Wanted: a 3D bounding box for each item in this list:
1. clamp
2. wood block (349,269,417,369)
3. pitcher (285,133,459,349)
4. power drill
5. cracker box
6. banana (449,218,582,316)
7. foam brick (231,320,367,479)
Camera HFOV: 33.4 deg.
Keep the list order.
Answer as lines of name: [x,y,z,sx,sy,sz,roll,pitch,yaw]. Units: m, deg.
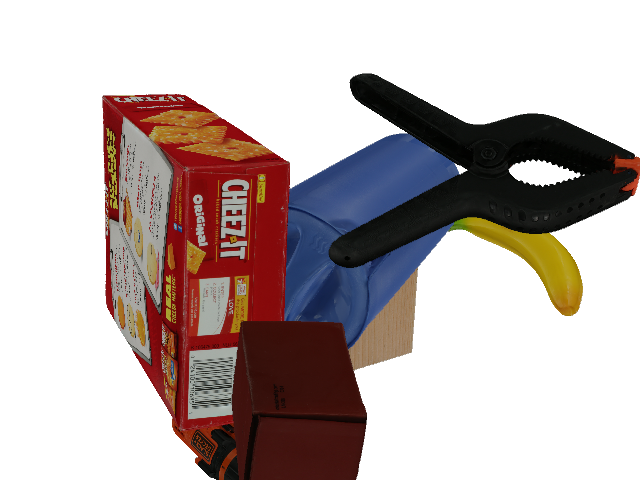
clamp: [0.107,-0.040,0.723,0.210,0.164,0.036,8,-33,11]
wood block: [0.051,0.032,1.213,0.090,0.206,0.090,-14,32,-24]
pitcher: [0.023,-0.005,0.925,0.149,0.145,0.242,24,32,20]
power drill: [-0.058,0.151,1.021,0.057,0.188,0.185,14,13,-47]
cracker box: [-0.089,0.002,0.705,0.072,0.164,0.214,-4,19,-22]
banana: [0.207,0.015,1.067,0.069,0.037,0.198,-34,37,-13]
foam brick: [-0.012,0.079,0.500,0.053,0.051,0.078,3,27,-9]
